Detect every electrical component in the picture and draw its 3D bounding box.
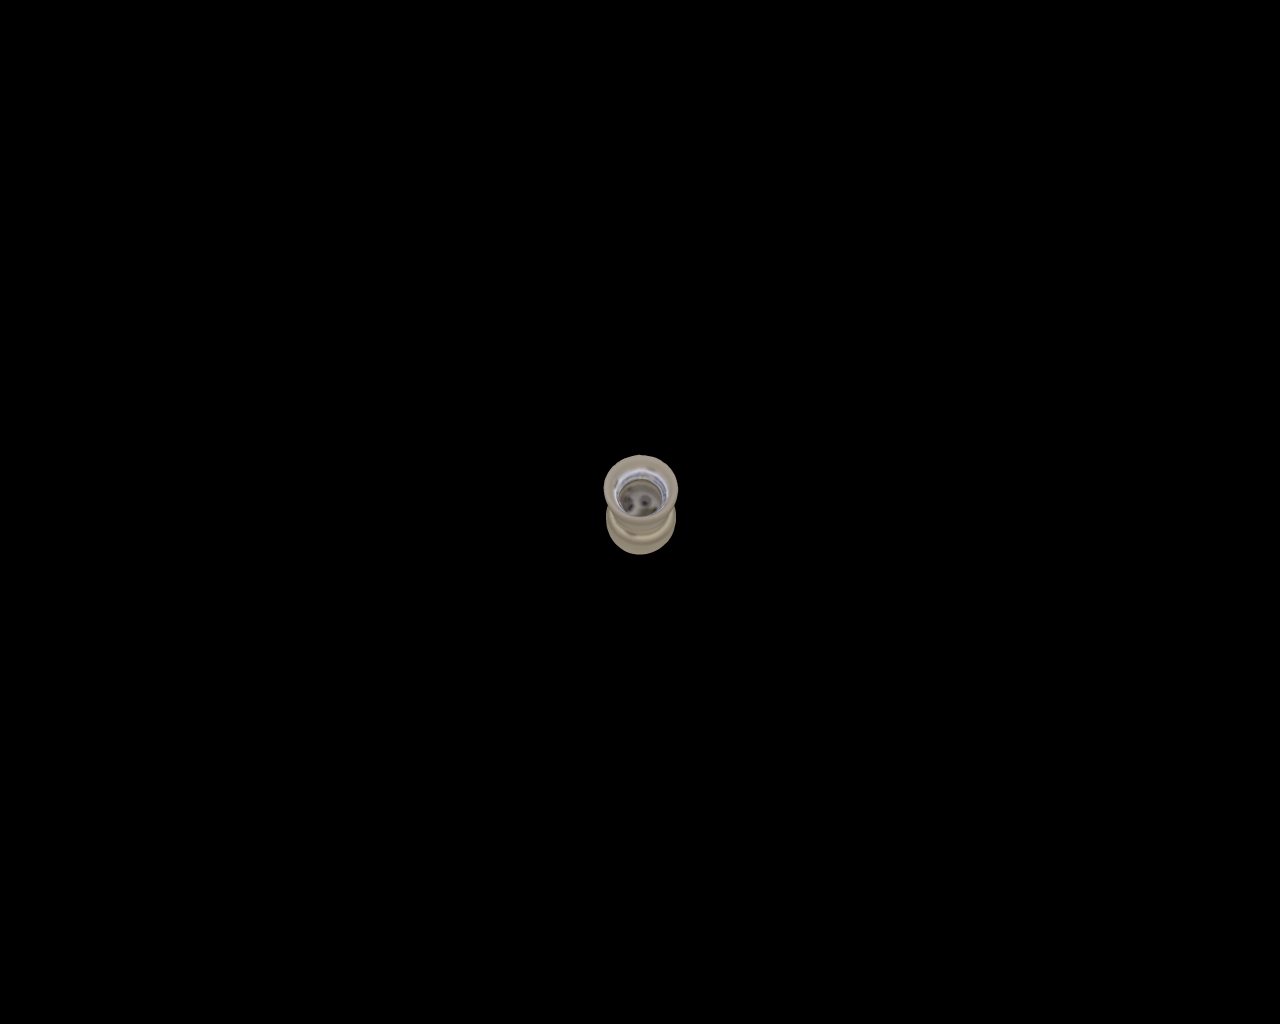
[{"bbox_3d":[0.001,-0.003,0.650,0.045,0.045,0.055,0,-27,0],"label":"electrical component"}]
